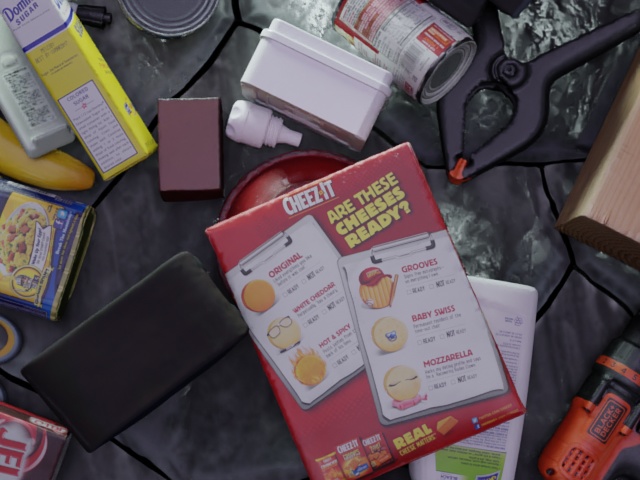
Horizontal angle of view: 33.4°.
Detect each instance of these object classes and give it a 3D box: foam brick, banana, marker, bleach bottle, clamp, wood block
[{"bbox_3d":[-0.104,-0.073,0.868,0.051,0.053,0.078,-1,85,-4],"label":"foam brick"},{"bbox_3d":[-0.270,-0.102,0.870,0.069,0.037,0.198,-40,87,-6],"label":"banana"},{"bbox_3d":[-0.234,-0.194,0.891,0.121,0.020,0.020,8,84,-2],"label":"marker"},{"bbox_3d":[0.108,0.155,0.852,0.102,0.068,0.251,9,86,-1],"label":"bleach bottle"},{"bbox_3d":[0.168,-0.139,0.894,0.164,0.036,0.210,20,84,8],"label":"clamp"},{"bbox_3d":[0.284,-0.086,0.871,0.091,0.090,0.206,27,83,1],"label":"wood block"}]

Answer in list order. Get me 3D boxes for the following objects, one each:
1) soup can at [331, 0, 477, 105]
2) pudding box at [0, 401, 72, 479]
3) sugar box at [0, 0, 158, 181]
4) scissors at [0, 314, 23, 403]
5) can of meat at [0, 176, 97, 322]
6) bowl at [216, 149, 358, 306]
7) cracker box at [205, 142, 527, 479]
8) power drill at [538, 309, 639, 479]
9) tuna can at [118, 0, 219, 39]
[{"bbox_3d":[0.068,-0.166,0.866,0.068,0.068,0.102,-44,72,-6],"label":"soup can"},{"bbox_3d":[-0.255,0.185,0.833,0.090,0.039,0.113,21,94,-1],"label":"pudding box"},{"bbox_3d":[-0.191,-0.134,0.831,0.048,0.093,0.176,-28,100,1],"label":"sugar box"},{"bbox_3d":[-0.328,0.068,0.859,0.202,0.016,0.096,37,85,0],"label":"scissors"},{"bbox_3d":[-0.234,0.008,0.852,0.084,0.057,0.102,17,84,-3],"label":"can of meat"},{"bbox_3d":[-0.006,0.001,0.865,0.162,0.055,0.162,0,84,-3],"label":"bowl"},{"bbox_3d":[0.033,0.059,0.793,0.164,0.072,0.214,-23,86,0],"label":"cracker box"},{"bbox_3d":[0.296,0.161,0.864,0.187,0.057,0.184,35,87,4],"label":"power drill"},{"bbox_3d":[-0.126,-0.210,0.882,0.086,0.034,0.086,-1,95,-12],"label":"tuna can"}]
